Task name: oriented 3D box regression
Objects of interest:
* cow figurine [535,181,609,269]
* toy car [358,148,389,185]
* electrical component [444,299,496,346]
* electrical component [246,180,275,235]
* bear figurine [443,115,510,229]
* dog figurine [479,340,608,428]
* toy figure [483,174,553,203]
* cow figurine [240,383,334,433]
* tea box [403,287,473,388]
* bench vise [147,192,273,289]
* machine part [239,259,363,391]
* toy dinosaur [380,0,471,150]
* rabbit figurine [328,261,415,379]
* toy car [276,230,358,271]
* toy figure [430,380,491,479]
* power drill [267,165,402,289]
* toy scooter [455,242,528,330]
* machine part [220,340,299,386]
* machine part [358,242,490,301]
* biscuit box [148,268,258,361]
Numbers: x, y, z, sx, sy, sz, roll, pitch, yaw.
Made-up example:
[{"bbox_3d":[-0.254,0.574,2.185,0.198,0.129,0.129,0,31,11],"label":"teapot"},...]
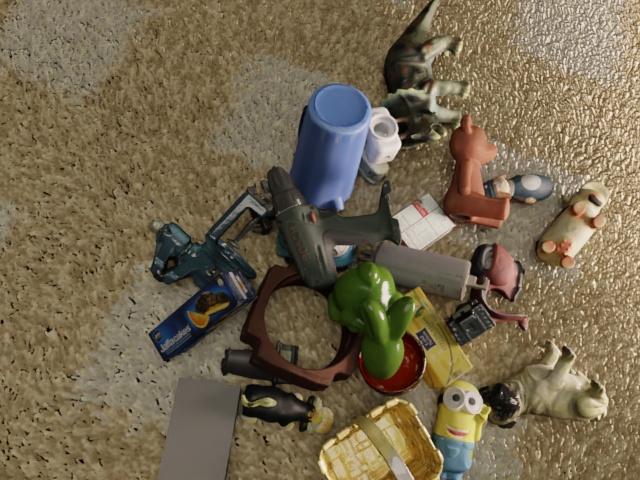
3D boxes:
[{"bbox_3d":[0.503,-0.031,1.066,0.085,0.127,0.195,36,88,7],"label":"cow figurine"},{"bbox_3d":[0.067,-0.201,1.090,0.056,0.073,0.202,-36,80,-15],"label":"toy car"},{"bbox_3d":[0.261,0.143,0.931,0.075,0.119,0.048,-35,86,5],"label":"electrical component"},{"bbox_3d":[-0.117,-0.062,1.049,0.078,0.045,0.102,-22,78,-40],"label":"electrical component"},{"bbox_3d":[0.307,-0.132,1.040,0.132,0.120,0.195,12,80,12],"label":"bear figurine"},{"bbox_3d":[0.399,0.297,0.968,0.190,0.121,0.172,-39,77,-1],"label":"dog figurine"},{"bbox_3d":[0.396,-0.106,1.103,0.155,0.057,0.064,-3,35,-4],"label":"toy figure"},{"bbox_3d":[-0.054,0.287,0.918,0.167,0.098,0.068,12,66,-1],"label":"cow figurine"},{"bbox_3d":[0.189,0.178,0.974,0.068,0.098,0.170,-31,76,-13],"label":"tea box"},{"bbox_3d":[-0.183,-0.002,0.973,0.223,0.129,0.240,43,92,0],"label":"bench vise"},{"bbox_3d":[-0.025,0.148,0.947,0.201,0.087,0.201,26,62,-10],"label":"machine part"},{"bbox_3d":[0.201,-0.349,1.133,0.192,0.131,0.405,-3,67,-7],"label":"toy dinosaur"},{"bbox_3d":[0.097,0.128,0.851,0.121,0.159,0.170,-6,62,-17],"label":"rabbit figurine"},{"bbox_3d":[-0.002,-0.003,1.010,0.162,0.103,0.109,15,73,1],"label":"toy car"},{"bbox_3d":[0.232,0.336,0.940,0.082,0.089,0.180,15,81,-17],"label":"toy figure"},{"bbox_3d":[0.028,-0.042,0.922,0.207,0.086,0.232,-13,79,-3],"label":"power drill"},{"bbox_3d":[0.341,0.102,1.021,0.135,0.075,0.184,20,79,4],"label":"toy scooter"},{"bbox_3d":[-0.108,0.221,0.966,0.139,0.039,0.084,3,81,-6],"label":"machine part"},{"bbox_3d":[0.187,0.057,0.995,0.243,0.079,0.079,15,71,19],"label":"machine part"},{"bbox_3d":[-0.203,0.129,0.918,0.202,0.059,0.063,-38,79,24],"label":"biscuit box"}]
